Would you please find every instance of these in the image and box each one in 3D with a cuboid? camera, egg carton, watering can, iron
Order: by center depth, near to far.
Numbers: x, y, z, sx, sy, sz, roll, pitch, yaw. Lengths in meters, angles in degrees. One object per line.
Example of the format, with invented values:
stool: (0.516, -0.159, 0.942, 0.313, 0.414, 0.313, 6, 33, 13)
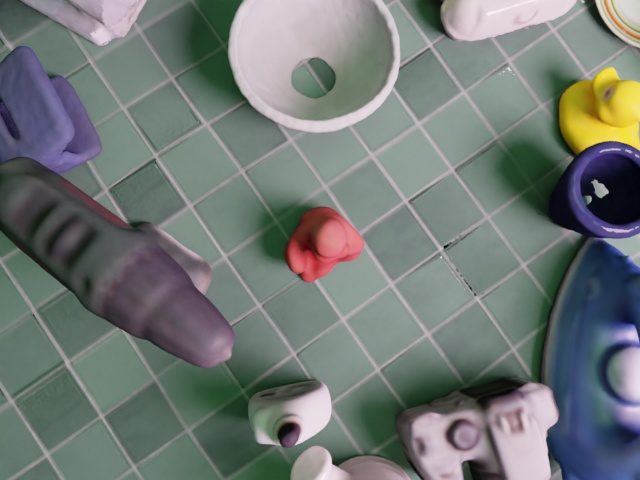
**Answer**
watering can: (0.043, 0.248, 0.470, 0.173, 0.194, 0.101, 27, 83, 1)
iron: (0.284, 0.115, 0.523, 0.118, 0.141, 0.258, 2, 83, -2)
camera: (0.159, 0.209, 0.527, 0.143, 0.101, 0.137, -15, 84, -4)
egg carton: (0.191, -0.270, 0.602, 0.150, 0.069, 0.107, -19, 84, -5)

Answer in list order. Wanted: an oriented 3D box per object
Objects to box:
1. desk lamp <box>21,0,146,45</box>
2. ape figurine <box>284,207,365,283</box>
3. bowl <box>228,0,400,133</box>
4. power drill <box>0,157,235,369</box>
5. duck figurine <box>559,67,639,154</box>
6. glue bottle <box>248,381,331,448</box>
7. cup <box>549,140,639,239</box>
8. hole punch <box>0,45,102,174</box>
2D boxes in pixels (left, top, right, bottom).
desk lamp: (-0.223, -0.264, 0.511, 0.203, 0.213, 0.118, 28, 83, 1)
ape figurine: (0.005, 0.002, 0.549, 0.078, 0.092, 0.076, 5, 83, -2)
bowl: (-0.007, -0.180, 0.580, 0.167, 0.074, 0.167, 0, 83, -2)
power drill: (-0.156, 0.023, 0.481, 0.229, 0.208, 0.076, 34, 83, 2)
duck figurine: (0.298, -0.126, 0.581, 0.077, 0.086, 0.104, -24, 85, -5)
glue bottle: (-0.026, 0.152, 0.489, 0.078, 0.173, 0.037, -9, 83, -3)
cup: (0.281, -0.041, 0.565, 0.117, 0.095, 0.092, 4, 83, -2)
hole punch: (-0.283, -0.112, 0.551, 0.101, 0.091, 0.108, -29, 85, -5)
